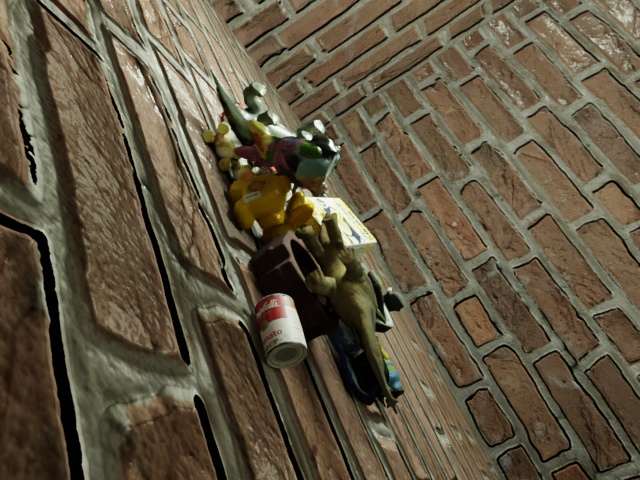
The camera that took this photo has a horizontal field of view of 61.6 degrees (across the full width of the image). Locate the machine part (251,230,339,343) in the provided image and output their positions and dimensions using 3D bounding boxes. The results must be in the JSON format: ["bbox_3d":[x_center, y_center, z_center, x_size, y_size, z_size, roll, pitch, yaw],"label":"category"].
[{"bbox_3d":[-0.047,0.091,1.080,0.201,0.087,0.201,57,8,-9],"label":"machine part"}]

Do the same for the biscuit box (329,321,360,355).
[{"bbox_3d":[0.036,0.179,1.300,0.203,0.059,0.062,62,9,22],"label":"biscuit box"}]

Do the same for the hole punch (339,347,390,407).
[{"bbox_3d":[0.095,0.300,1.202,0.142,0.092,0.115,-115,-161,-47],"label":"hole punch"}]

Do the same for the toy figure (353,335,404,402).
[{"bbox_3d":[0.143,0.319,1.349,0.180,0.082,0.089,55,-11,27],"label":"toy figure"}]

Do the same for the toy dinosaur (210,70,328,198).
[{"bbox_3d":[-0.131,-0.252,1.316,0.404,0.192,0.131,32,41,-25],"label":"toy dinosaur"}]

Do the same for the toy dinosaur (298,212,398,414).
[{"bbox_3d":[0.058,0.101,1.027,0.198,0.105,0.472,56,14,-37],"label":"toy dinosaur"}]

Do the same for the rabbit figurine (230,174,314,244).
[{"bbox_3d":[-0.099,-0.055,1.158,0.122,0.162,0.173,51,-18,53],"label":"rabbit figurine"}]

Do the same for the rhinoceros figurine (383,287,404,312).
[{"bbox_3d":[0.126,0.186,1.373,0.073,0.190,0.112,61,28,-6],"label":"rhinoceros figurine"}]

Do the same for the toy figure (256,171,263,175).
[{"bbox_3d":[-0.150,-0.141,1.364,0.154,0.064,0.058,39,56,-53],"label":"toy figure"}]

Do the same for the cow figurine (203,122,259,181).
[{"bbox_3d":[-0.197,-0.186,1.249,0.167,0.068,0.098,59,5,6],"label":"cow figurine"}]

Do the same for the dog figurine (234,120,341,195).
[{"bbox_3d":[-0.074,-0.186,1.147,0.219,0.108,0.191,23,-4,3],"label":"dog figurine"}]

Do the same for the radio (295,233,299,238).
[{"bbox_3d":[-0.003,-0.004,1.396,0.131,0.073,0.229,44,26,5],"label":"radio"}]

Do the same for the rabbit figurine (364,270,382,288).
[{"bbox_3d":[0.119,0.169,1.593,0.159,0.121,0.170,43,26,-43],"label":"rabbit figurine"}]

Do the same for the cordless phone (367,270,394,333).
[{"bbox_3d":[0.107,0.116,1.226,0.147,0.089,0.184,-112,-170,-45],"label":"cordless phone"}]
